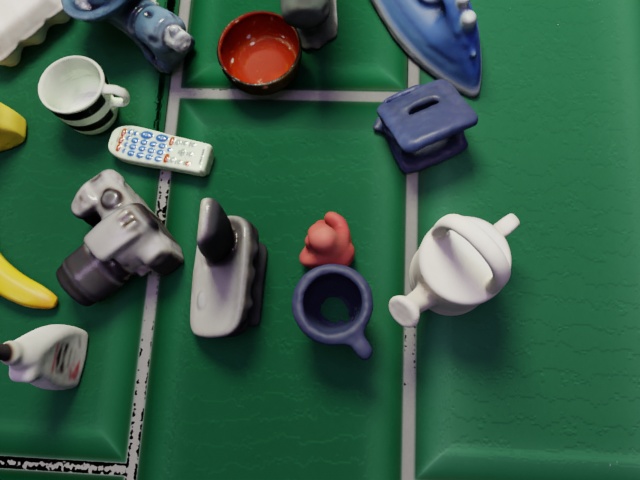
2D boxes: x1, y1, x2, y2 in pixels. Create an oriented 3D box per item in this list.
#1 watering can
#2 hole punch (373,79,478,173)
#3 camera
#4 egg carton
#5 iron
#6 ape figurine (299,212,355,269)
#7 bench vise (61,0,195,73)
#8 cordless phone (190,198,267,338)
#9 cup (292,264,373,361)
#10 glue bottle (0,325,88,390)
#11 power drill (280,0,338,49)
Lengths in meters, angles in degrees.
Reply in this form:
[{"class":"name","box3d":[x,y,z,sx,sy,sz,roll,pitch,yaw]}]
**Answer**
[{"class":"watering can","box3d":[0.153,0.031,0.632,0.101,0.194,0.173,27,80,9]},{"class":"hole punch","box3d":[0.131,-0.153,0.729,0.108,0.091,0.101,-24,77,-2]},{"class":"camera","box3d":[-0.266,0.004,0.709,0.137,0.101,0.143,-40,78,-6]},{"class":"egg carton","box3d":[-0.432,-0.323,0.810,0.107,0.069,0.150,43,83,11]},{"class":"iron","box3d":[0.151,-0.322,0.741,0.118,0.141,0.258,-27,77,-3]},{"class":"ape figurine","box3d":[0.006,0.003,0.699,0.078,0.092,0.076,-36,77,-5]},{"class":"bench vise","box3d":[-0.250,-0.327,0.724,0.207,0.220,0.121,19,79,8]},{"class":"cordless phone","box3d":[-0.120,0.034,0.651,0.094,0.185,0.147,-1,77,3]},{"class":"cup","box3d":[0.024,0.091,0.676,0.092,0.095,0.117,-35,77,-5]},{"class":"glue bottle","box3d":[-0.319,0.131,0.646,0.037,0.173,0.078,2,77,4]},{"class":"power drill","box3d":[-0.020,-0.353,0.723,0.075,0.208,0.229,-5,77,3]}]
